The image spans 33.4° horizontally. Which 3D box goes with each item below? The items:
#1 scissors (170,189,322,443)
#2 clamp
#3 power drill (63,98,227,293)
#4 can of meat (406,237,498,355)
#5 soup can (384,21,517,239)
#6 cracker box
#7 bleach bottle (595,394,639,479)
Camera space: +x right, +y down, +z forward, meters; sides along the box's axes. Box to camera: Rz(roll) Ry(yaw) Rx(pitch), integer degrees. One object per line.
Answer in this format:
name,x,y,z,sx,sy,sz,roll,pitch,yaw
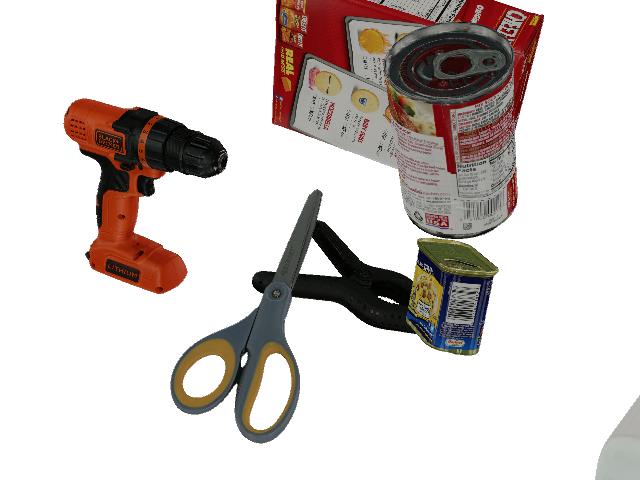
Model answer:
scissors,-0.050,0.046,0.743,0.096,0.201,0.016,-1,-35,6
clamp,0.036,0.055,1.207,0.210,0.036,0.164,29,35,21
power drill,-0.175,-0.042,1.083,0.185,0.188,0.057,19,32,25
can of meat,0.122,0.052,1.013,0.057,0.084,0.102,5,15,-15
soup can,0.074,-0.059,0.588,0.068,0.068,0.102,0,-44,13
cracker box,0.068,-0.145,0.917,0.214,0.164,0.072,21,50,14
bleach bottle,0.253,0.093,0.626,0.103,0.068,0.250,18,30,31
